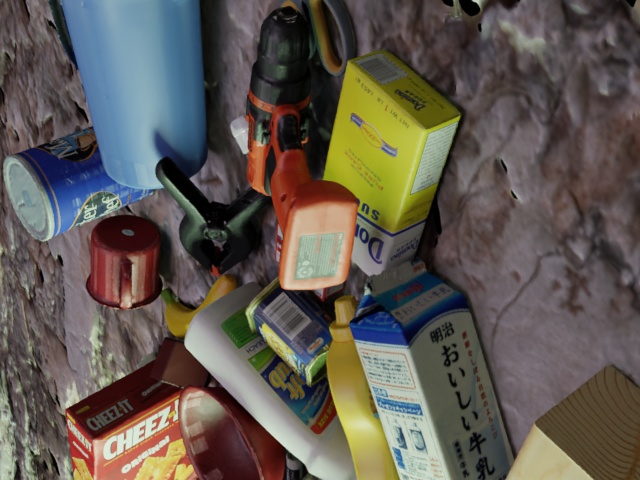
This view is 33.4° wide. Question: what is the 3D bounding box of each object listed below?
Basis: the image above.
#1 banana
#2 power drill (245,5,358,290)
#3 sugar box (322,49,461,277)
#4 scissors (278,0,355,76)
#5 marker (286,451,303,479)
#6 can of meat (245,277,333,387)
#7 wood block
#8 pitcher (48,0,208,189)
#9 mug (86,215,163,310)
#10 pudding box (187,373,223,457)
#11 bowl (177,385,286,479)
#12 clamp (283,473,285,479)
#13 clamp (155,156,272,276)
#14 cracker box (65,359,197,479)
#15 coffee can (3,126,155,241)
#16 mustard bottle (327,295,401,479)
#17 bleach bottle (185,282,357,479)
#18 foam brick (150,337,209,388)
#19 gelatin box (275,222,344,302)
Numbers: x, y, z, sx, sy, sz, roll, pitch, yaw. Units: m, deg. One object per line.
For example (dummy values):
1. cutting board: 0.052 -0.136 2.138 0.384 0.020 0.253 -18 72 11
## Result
1. banana: -0.140 0.083 1.234 0.198 0.037 0.069 -15 100 57
2. power drill: -0.019 -0.068 0.858 0.184 0.057 0.188 96 164 -45
3. sugar box: 0.049 -0.055 0.858 0.093 0.048 0.176 46 142 29
4. scissors: -0.023 -0.228 0.867 0.096 0.016 0.202 -6 106 56
5. marker: -0.029 0.291 1.237 0.020 0.020 0.121 34 137 38
6. can of meat: -0.021 0.088 1.021 0.084 0.057 0.102 45 167 14
7. wood block: 0.189 0.204 0.797 0.090 0.090 0.206 43 142 27
8. pitcher: -0.180 -0.177 1.026 0.149 0.145 0.243 -111 14 -51
9. mug: -0.232 0.031 1.269 0.117 0.093 0.081 -101 16 -53
10. pudding box: -0.121 0.203 1.254 0.114 0.039 0.090 -38 47 55
11. bowl: -0.085 0.217 1.126 0.162 0.055 0.162 33 134 41
12. clamp: -0.091 0.280 1.300 0.165 0.036 0.210 34 136 34
13. clamp: -0.112 -0.024 1.067 0.120 0.039 0.172 17 141 -4
14. cracker box: -0.236 0.268 1.383 0.072 0.163 0.214 39 141 31
15. coffee can: -0.274 -0.072 1.219 0.103 0.140 0.103 34 138 38
16. mustard bottle: 0.049 0.140 0.948 0.058 0.096 0.191 -9 105 32
17. bleach bottle: -0.021 0.156 1.074 0.251 0.102 0.068 43 136 20
18. foam brick: -0.163 0.149 1.266 0.053 0.051 0.078 22 171 -15
19. gelatin box: -0.007 0.001 0.993 0.073 0.030 0.089 38 140 33
